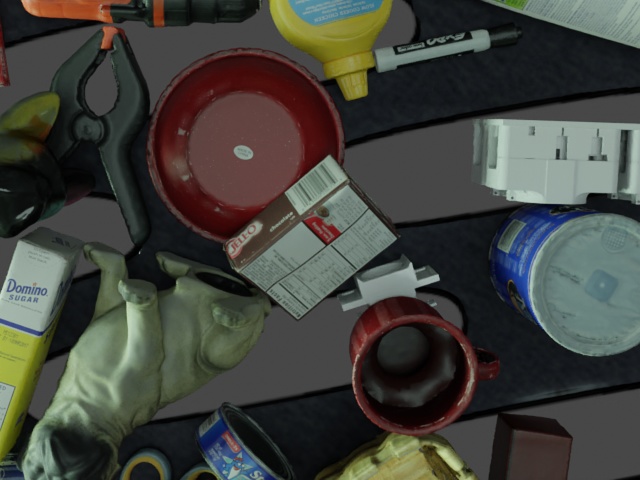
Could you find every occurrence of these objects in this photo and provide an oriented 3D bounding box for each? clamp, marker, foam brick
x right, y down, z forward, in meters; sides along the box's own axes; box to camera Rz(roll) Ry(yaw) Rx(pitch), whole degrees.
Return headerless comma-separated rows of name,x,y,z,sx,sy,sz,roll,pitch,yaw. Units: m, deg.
clamp,-0.189,-0.083,0.839,0.120,0.039,0.171,4,95,-5
marker,0.103,-0.155,0.857,0.121,0.020,0.020,-11,97,-2
foam brick,0.173,0.188,0.885,0.051,0.053,0.078,6,97,-4

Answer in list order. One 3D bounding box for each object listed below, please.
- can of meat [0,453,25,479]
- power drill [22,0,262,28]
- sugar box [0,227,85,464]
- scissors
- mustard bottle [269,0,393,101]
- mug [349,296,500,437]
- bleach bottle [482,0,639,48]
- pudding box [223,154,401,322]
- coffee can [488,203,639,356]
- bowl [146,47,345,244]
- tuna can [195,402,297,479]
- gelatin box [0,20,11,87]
can of meat,-0.233,0.221,0.862,0.084,0.057,0.102,-2,97,-6
power drill,-0.134,-0.257,0.812,0.184,0.057,0.188,1,96,-6
sugar box,-0.233,0.082,0.827,0.048,0.093,0.176,22,95,-7
scissors,-0.155,0.258,0.891,0.096,0.016,0.202,36,97,-1
mustard bottle,0.005,-0.203,0.826,0.096,0.058,0.191,-17,97,-15
mug,0.078,0.091,0.813,0.117,0.081,0.093,0,102,-5
bleach bottle,0.175,-0.214,0.815,0.250,0.103,0.068,14,62,-4
pudding box,-0.006,0.001,0.834,0.113,0.039,0.090,-38,137,7
coffee can,0.195,0.025,0.823,0.102,0.140,0.103,0,96,-4
bowl,-0.058,-0.071,0.839,0.162,0.055,0.162,0,97,-3
tuna can,-0.060,0.172,0.851,0.034,0.086,0.086,-44,97,3
gelatin box,-0.291,-0.151,0.828,0.089,0.030,0.073,-7,97,-3
